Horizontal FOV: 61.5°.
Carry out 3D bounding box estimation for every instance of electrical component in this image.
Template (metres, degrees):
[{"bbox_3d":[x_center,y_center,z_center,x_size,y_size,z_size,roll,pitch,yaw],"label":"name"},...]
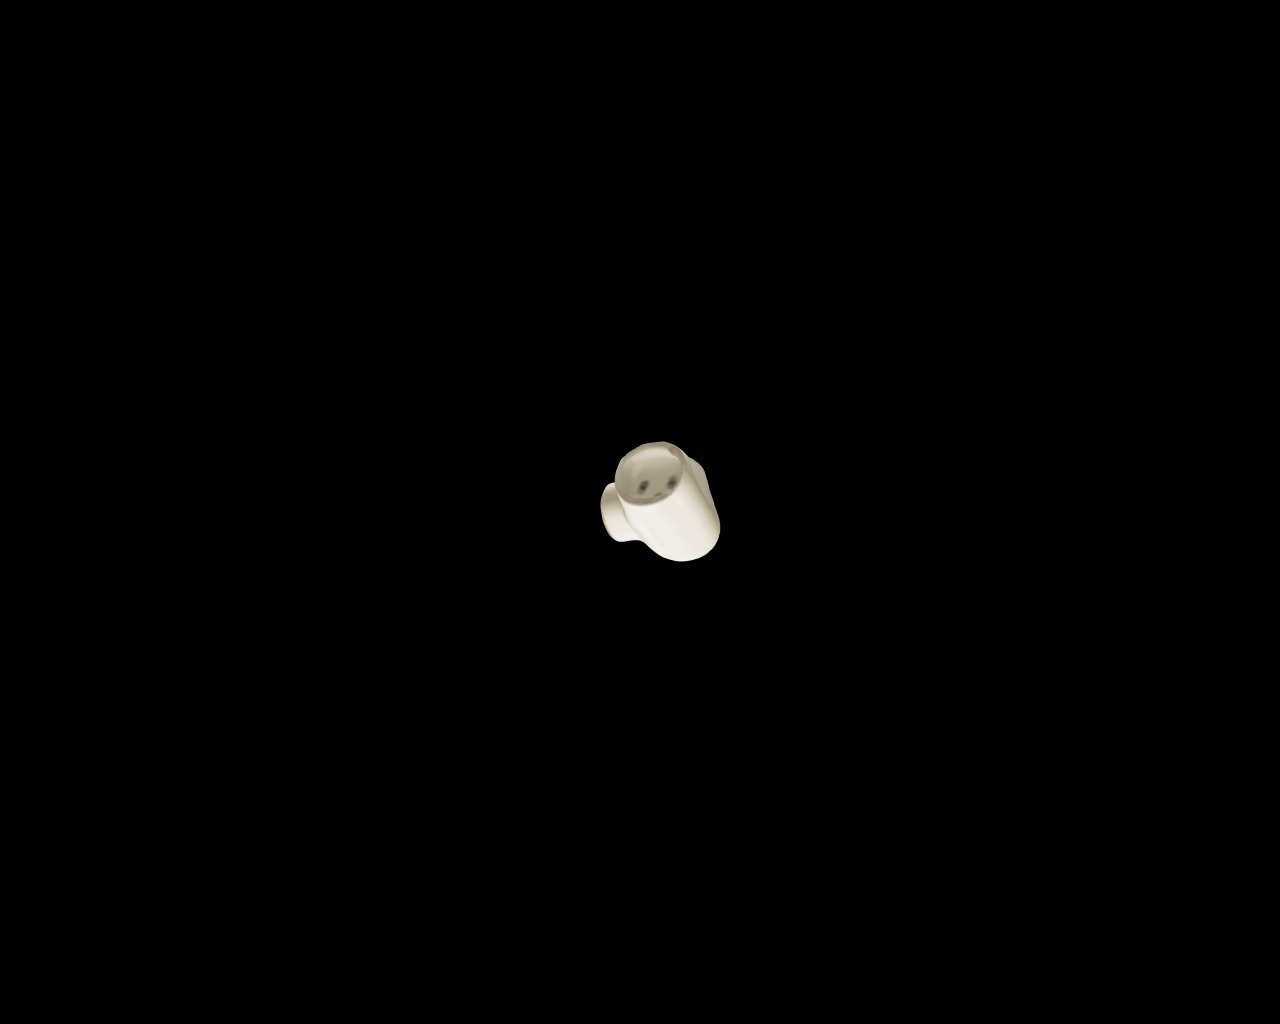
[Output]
[{"bbox_3d":[0.001,-0.003,0.650,0.079,0.043,0.077,-9,-30,17],"label":"electrical component"}]
